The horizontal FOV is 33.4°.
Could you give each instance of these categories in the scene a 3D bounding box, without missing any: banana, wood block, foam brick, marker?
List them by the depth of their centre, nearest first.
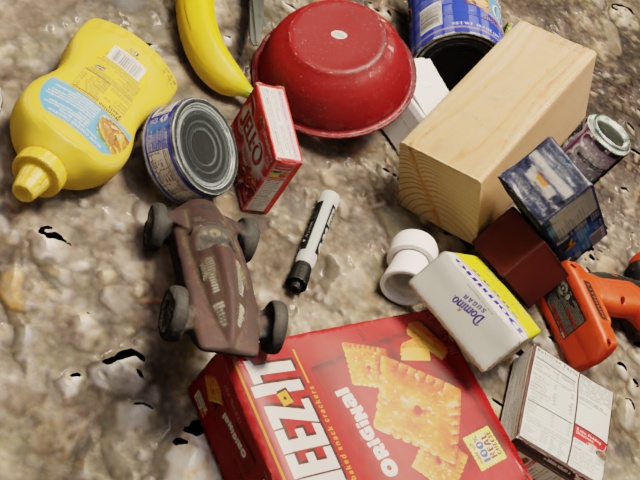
[{"bbox_3d":[-0.006,0.001,0.927,0.020,0.020,0.121,30,45,-9],"label":"marker"},{"bbox_3d":[0.185,0.017,0.982,0.078,0.051,0.053,43,10,-50],"label":"foam brick"},{"bbox_3d":[-0.107,-0.206,1.021,0.069,0.037,0.198,17,47,-48],"label":"banana"},{"bbox_3d":[0.170,-0.106,1.021,0.090,0.091,0.205,30,59,25],"label":"wood block"}]

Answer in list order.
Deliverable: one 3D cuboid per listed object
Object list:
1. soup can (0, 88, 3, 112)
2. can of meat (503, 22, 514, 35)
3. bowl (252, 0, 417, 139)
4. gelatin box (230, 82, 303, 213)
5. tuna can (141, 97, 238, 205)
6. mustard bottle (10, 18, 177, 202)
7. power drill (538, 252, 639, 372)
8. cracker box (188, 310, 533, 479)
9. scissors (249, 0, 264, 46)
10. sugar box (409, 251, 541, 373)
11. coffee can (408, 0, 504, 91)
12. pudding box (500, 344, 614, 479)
[{"bbox_3d":[-0.270,-0.075,0.757,0.068,0.102,0.068,18,48,-21],"label":"soup can"},{"bbox_3d":[0.230,-0.191,1.210,0.084,0.058,0.102,31,44,-5],"label":"can of meat"},{"bbox_3d":[0.015,-0.176,1.013,0.162,0.055,0.162,1,58,-2],"label":"bowl"},{"bbox_3d":[-0.051,-0.080,0.925,0.030,0.073,0.089,5,53,-30],"label":"gelatin box"},{"bbox_3d":[-0.106,-0.074,0.884,0.086,0.034,0.086,25,59,-51],"label":"tuna can"},{"bbox_3d":[-0.192,-0.095,0.856,0.096,0.058,0.191,39,43,-14],"label":"mustard bottle"},{"bbox_3d":[0.312,0.087,1.038,0.187,0.057,0.184,4,50,-35],"label":"power drill"},{"bbox_3d":[0.033,0.146,0.796,0.213,0.072,0.164,-7,59,-36],"label":"cracker box"},{"bbox_3d":[-0.079,-0.264,1.083,0.096,0.016,0.201,28,38,-6],"label":"scissors"},{"bbox_3d":[0.134,0.057,0.892,0.093,0.048,0.176,51,9,12],"label":"sugar box"},{"bbox_3d":[0.146,-0.228,1.152,0.102,0.103,0.140,19,47,-19],"label":"coffee can"},{"bbox_3d":[0.204,0.158,0.923,0.090,0.039,0.113,31,42,-7],"label":"pudding box"}]
